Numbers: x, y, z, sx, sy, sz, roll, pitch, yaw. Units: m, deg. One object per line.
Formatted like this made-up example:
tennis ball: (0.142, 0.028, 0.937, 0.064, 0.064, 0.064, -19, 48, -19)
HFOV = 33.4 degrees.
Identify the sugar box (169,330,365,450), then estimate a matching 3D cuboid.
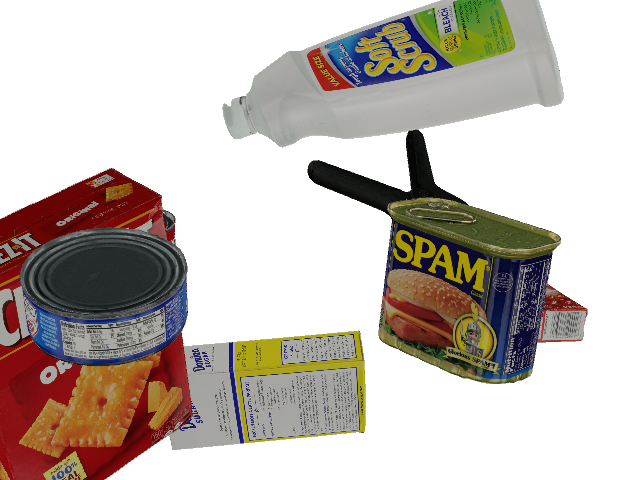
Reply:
sugar box: (-0.049, 0.132, 0.939, 0.176, 0.093, 0.048, -3, 36, 1)

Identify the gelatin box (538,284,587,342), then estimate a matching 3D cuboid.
gelatin box: (0.154, 0.055, 0.846, 0.089, 0.030, 0.073, 1, 16, -19)

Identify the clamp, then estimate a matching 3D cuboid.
clamp: (0.095, -0.039, 1.153, 0.164, 0.036, 0.210, -16, 53, -30)

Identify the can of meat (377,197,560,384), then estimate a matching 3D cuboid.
can of meat: (0.083, 0.028, 0.626, 0.057, 0.084, 0.102, -11, 24, -43)

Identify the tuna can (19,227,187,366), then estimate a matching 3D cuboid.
tuna can: (-0.112, 0.029, 0.561, 0.086, 0.034, 0.086, 2, 31, -1)

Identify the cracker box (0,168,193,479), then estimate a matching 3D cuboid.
cracker box: (-0.182, 0.079, 0.779, 0.072, 0.214, 0.163, 25, 42, 37)

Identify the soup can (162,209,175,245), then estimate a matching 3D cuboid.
soup can: (-0.184, 0.025, 1.112, 0.068, 0.102, 0.068, 2, 26, -1)

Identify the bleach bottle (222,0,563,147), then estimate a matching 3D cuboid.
bleach bottle: (0.048, -0.119, 0.809, 0.251, 0.102, 0.068, -15, -36, 11)
